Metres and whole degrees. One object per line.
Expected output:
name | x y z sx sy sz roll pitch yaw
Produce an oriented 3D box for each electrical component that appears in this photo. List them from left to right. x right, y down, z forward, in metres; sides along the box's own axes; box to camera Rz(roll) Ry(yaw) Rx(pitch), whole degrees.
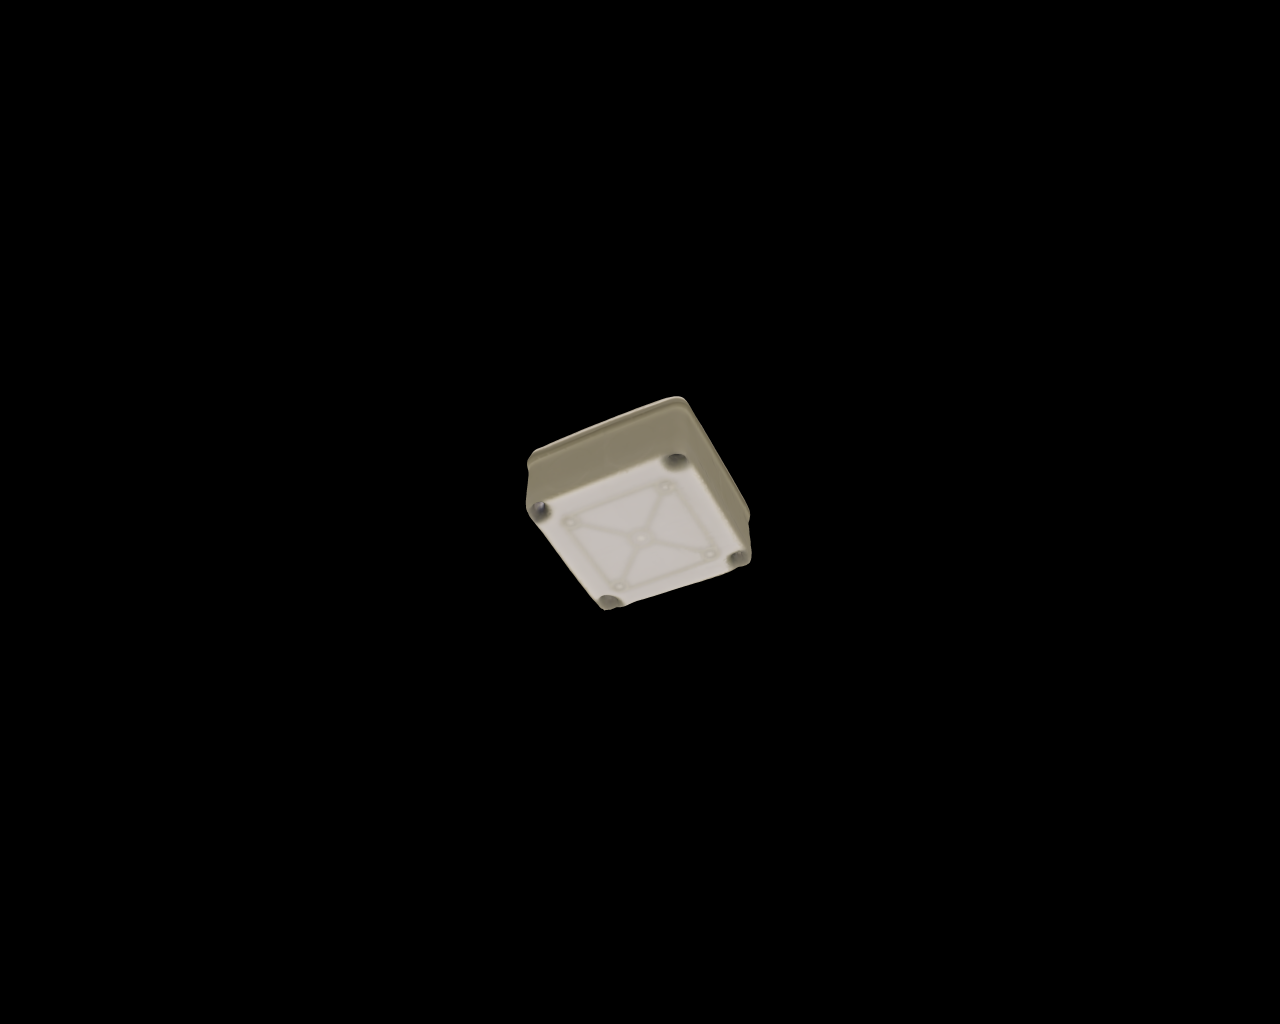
electrical component | 0.001 -0.003 0.650 0.108 0.056 0.108 -20 -50 17
